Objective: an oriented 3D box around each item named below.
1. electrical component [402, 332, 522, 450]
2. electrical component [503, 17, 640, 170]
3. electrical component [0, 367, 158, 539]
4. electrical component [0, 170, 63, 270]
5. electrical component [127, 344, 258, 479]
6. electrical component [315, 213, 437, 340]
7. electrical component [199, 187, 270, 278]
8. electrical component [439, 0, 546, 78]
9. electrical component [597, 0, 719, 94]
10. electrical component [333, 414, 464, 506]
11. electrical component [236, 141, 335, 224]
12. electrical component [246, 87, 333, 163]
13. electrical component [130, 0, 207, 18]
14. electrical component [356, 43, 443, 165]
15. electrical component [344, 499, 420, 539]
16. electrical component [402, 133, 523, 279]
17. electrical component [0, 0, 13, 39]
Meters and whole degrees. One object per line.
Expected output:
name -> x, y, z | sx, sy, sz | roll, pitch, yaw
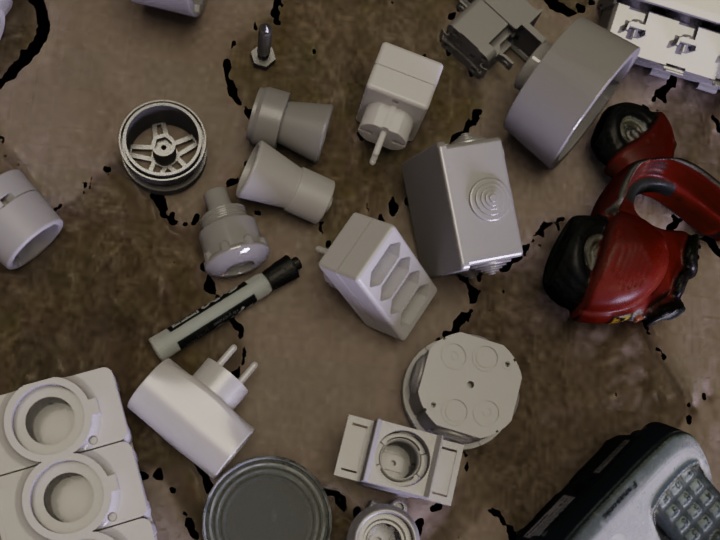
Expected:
electrical component -> 0.072, 0.084, 0.754 | 0.080, 0.051, 0.080 | 2, 75, -7
electrical component -> 0.150, -0.135, 0.796 | 0.060, 0.108, 0.108 | 37, 74, 9
electrical component -> -0.186, 0.148, 0.697 | 0.089, 0.061, 0.150 | -15, 78, -11
electrical component -> -0.240, -0.034, 0.743 | 0.055, 0.055, 0.047 | -44, 88, -15
electrical component -> -0.103, 0.087, 0.733 | 0.077, 0.044, 0.079 | 39, 74, 4
electrical component -> 0.000, 0.000, 0.760 | 0.076, 0.083, 0.047 | 21, 69, 38
electrical component -> -0.095, -0.029, 0.766 | 0.048, 0.048, 0.062 | -17, 71, -11
electrical component -> 0.100, -0.187, 0.834 | 0.081, 0.042, 0.064 | 44, 76, 5
electrical component -> 0.249, -0.183, 0.840 | 0.121, 0.078, 0.063 | 16, 96, -3
electrical component -> 0.025, 0.130, 0.729 | 0.081, 0.064, 0.042 | 16, 75, -3
electrical component -> -0.051, -0.060, 0.778 | 0.065, 0.044, 0.044 | 24, 73, -14
electrical component -> -0.052, -0.107, 0.791 | 0.055, 0.045, 0.045 | 16, 74, -3
electrical component -> -0.144, -0.243, 0.785 | 0.060, 0.108, 0.108 | 8, 74, 1
electrical component -> 0.022, -0.114, 0.792 | 0.047, 0.065, 0.076 | 21, 74, -2
electrical component -> 0.013, 0.181, 0.718 | 0.048, 0.055, 0.066 | 34, 74, 2
electrical component -> 0.072, -0.043, 0.762 | 0.048, 0.100, 0.099 | -11, 88, -15
electrical component -> -0.270, -0.226, 0.762 | 0.060, 0.105, 0.186 | 31, 74, 1
